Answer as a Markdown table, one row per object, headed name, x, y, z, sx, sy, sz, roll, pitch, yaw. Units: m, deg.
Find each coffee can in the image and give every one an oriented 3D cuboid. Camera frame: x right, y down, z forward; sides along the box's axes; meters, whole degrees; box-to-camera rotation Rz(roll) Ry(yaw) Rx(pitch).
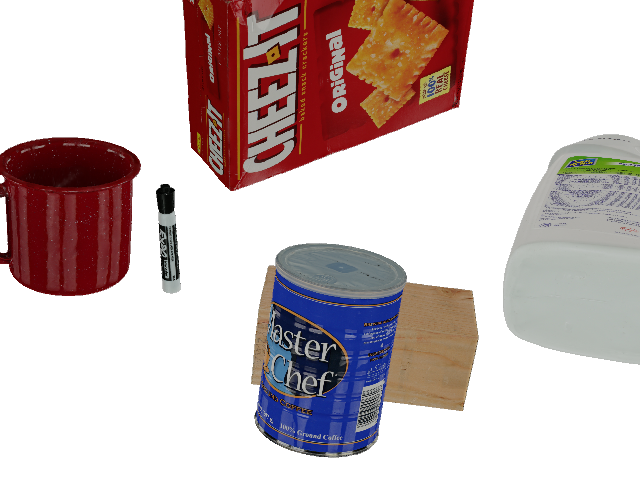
| name | x | y | z | sx | sy | sz | roll | pitch | yaw |
| --- | --- | --- | --- | --- | --- | --- | --- | --- | --- |
| coffee can | 0.007 | 0.085 | 0.846 | 0.103 | 0.140 | 0.103 | 8 | 18 | -3 |

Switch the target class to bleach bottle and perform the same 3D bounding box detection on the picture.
| name | x | y | z | sx | sy | sz | roll | pitch | yaw |
| --- | --- | --- | --- | --- | --- | --- | --- | --- | --- |
| bleach bottle | 0.181 | -0.014 | 0.660 | 0.103 | 0.068 | 0.250 | 8 | 25 | 18 |

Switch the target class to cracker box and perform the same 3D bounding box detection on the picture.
| name | x | y | z | sx | sy | sz | roll | pitch | yaw |
| --- | --- | --- | --- | --- | --- | --- | --- | --- | --- |
| cracker box | 0.011 | -0.145 | 0.779 | 0.213 | 0.164 | 0.072 | -23 | 49 | -25 |

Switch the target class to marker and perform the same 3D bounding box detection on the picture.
| name | x | y | z | sx | sy | sz | roll | pitch | yaw |
| --- | --- | --- | --- | --- | --- | --- | --- | --- | --- |
| marker | -0.156 | -0.002 | 1.094 | 0.020 | 0.121 | 0.020 | 0 | 28 | 0 |

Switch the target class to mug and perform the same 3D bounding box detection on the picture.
| name | x | y | z | sx | sy | sz | roll | pitch | yaw |
| --- | --- | --- | --- | --- | --- | --- | --- | --- | --- |
| mug | -0.179 | -0.014 | 0.712 | 0.117 | 0.081 | 0.093 | -9 | 29 | -29 |

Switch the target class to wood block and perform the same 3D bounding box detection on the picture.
| name | x | y | z | sx | sy | sz | roll | pitch | yaw |
| --- | --- | --- | --- | --- | --- | --- | --- | --- | --- |
| wood block | 0.042 | 0.095 | 1.046 | 0.206 | 0.090 | 0.090 | 7 | 27 | 0 |
